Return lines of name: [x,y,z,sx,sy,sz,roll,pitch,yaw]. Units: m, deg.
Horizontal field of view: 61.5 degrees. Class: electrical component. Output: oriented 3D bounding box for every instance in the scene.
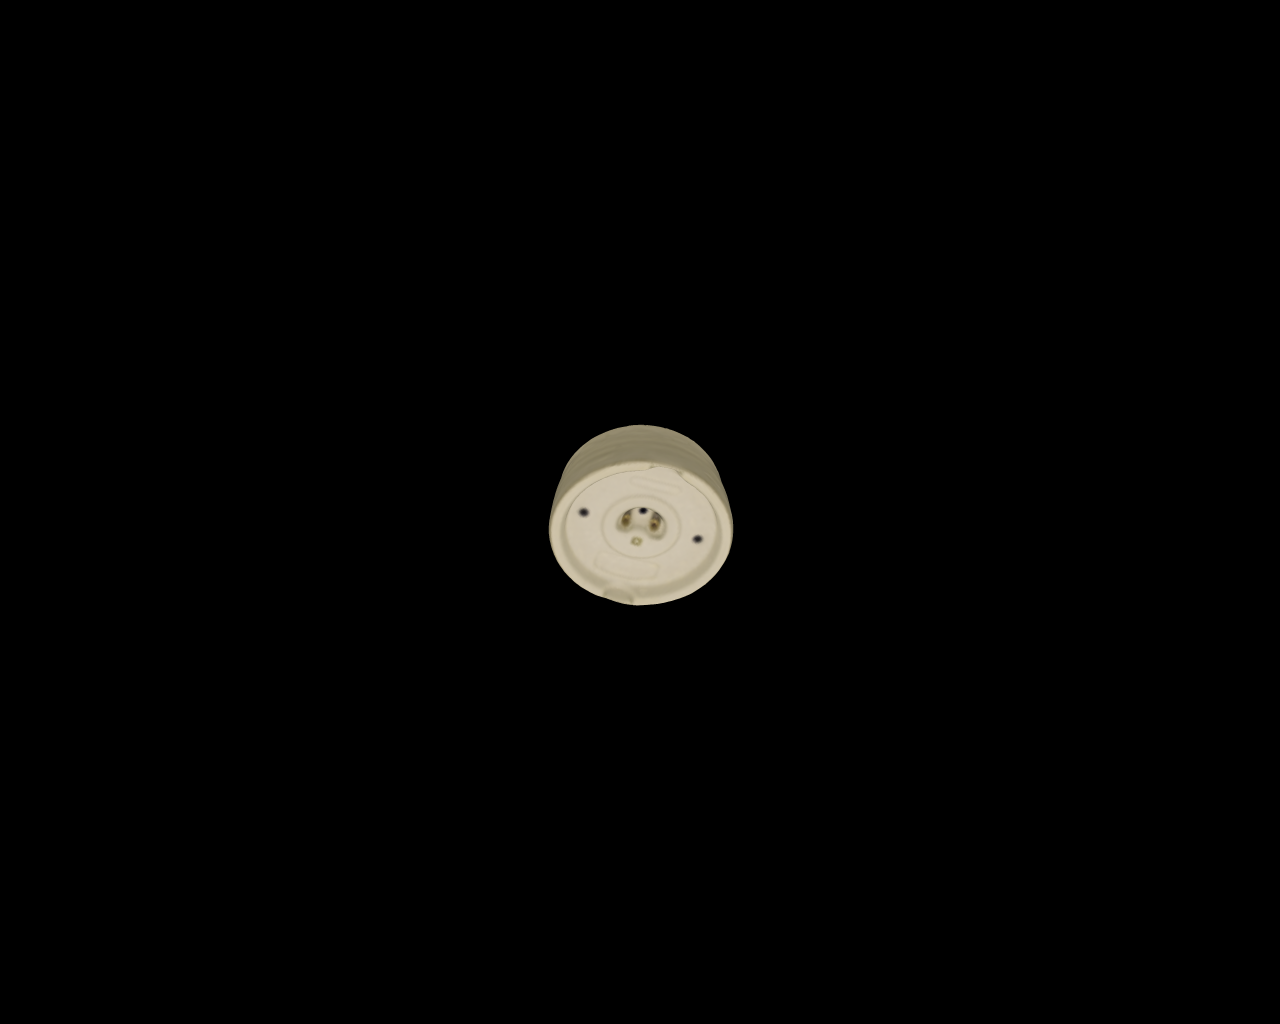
electrical component: [0.001,-0.003,0.650,0.108,0.108,0.060,0,36,0]
